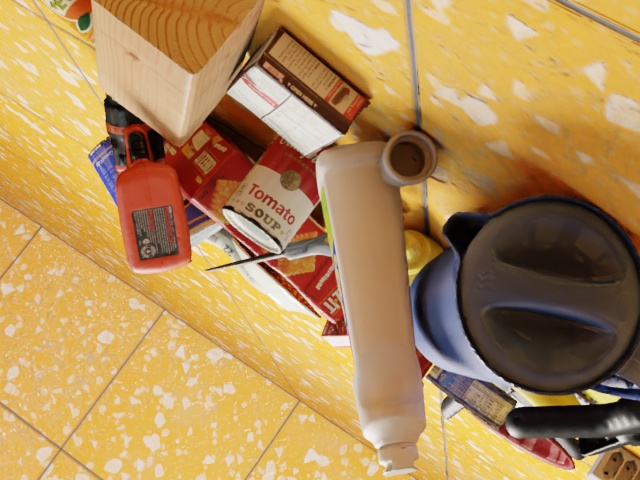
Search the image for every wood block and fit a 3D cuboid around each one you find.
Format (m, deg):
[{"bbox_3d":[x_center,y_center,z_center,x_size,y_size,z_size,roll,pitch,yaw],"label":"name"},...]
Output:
[{"bbox_3d":[-0.110,-0.152,0.810,0.091,0.090,0.206,37,167,-3],"label":"wood block"}]

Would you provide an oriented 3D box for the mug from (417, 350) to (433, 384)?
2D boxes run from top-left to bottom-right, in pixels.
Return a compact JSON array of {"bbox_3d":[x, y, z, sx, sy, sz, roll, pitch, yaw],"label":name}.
[{"bbox_3d":[0.091,0.101,1.212,0.117,0.081,0.093,35,167,6],"label":"mug"}]

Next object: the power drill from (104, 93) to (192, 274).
[{"bbox_3d":[-0.161,-0.070,0.968,0.188,0.057,0.184,-113,14,-58],"label":"power drill"}]

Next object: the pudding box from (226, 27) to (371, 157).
[{"bbox_3d":[-0.020,-0.112,0.837,0.090,0.039,0.114,38,169,-11],"label":"pudding box"}]

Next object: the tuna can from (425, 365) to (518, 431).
[{"bbox_3d":[0.144,0.142,1.015,0.086,0.034,0.086,35,180,0],"label":"tuna can"}]

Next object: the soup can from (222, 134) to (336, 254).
[{"bbox_3d":[-0.032,-0.047,0.953,0.068,0.102,0.068,34,167,9],"label":"soup can"}]

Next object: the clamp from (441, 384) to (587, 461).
[{"bbox_3d":[0.195,0.138,1.064,0.165,0.036,0.210,17,140,24],"label":"clamp"}]

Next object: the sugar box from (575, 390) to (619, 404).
[{"bbox_3d":[0.263,0.125,0.939,0.093,0.048,0.176,32,165,18],"label":"sugar box"}]

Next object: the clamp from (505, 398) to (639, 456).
[{"bbox_3d":[0.233,0.140,0.823,0.120,0.039,0.172,10,156,-36],"label":"clamp"}]

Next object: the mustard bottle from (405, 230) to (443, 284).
[{"bbox_3d":[0.095,0.039,1.033,0.096,0.058,0.191,36,168,24],"label":"mustard bottle"}]

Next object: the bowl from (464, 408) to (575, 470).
[{"bbox_3d":[0.239,0.201,1.246,0.162,0.055,0.162,34,167,9],"label":"bowl"}]

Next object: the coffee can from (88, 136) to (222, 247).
[{"bbox_3d":[-0.180,-0.056,1.192,0.140,0.102,0.103,59,167,3],"label":"coffee can"}]

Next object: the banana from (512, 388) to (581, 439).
[{"bbox_3d":[0.176,0.117,0.978,0.198,0.037,0.069,37,172,6],"label":"banana"}]

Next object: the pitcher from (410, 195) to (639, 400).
[{"bbox_3d":[0.148,0.056,0.815,0.145,0.149,0.243,-9,174,-7],"label":"pitcher"}]

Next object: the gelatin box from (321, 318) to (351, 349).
[{"bbox_3d":[0.048,0.073,1.167,0.073,0.089,0.030,-8,140,43],"label":"gelatin box"}]

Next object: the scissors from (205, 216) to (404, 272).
[{"bbox_3d":[-0.007,0.001,0.994,0.202,0.096,0.016,-8,107,38],"label":"scissors"}]

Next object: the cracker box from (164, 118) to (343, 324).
[{"bbox_3d":[-0.059,-0.024,1.099,0.213,0.072,0.164,44,180,-29],"label":"cracker box"}]

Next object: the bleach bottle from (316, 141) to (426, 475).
[{"bbox_3d":[0.045,0.056,0.841,0.068,0.251,0.102,-8,160,1],"label":"bleach bottle"}]
